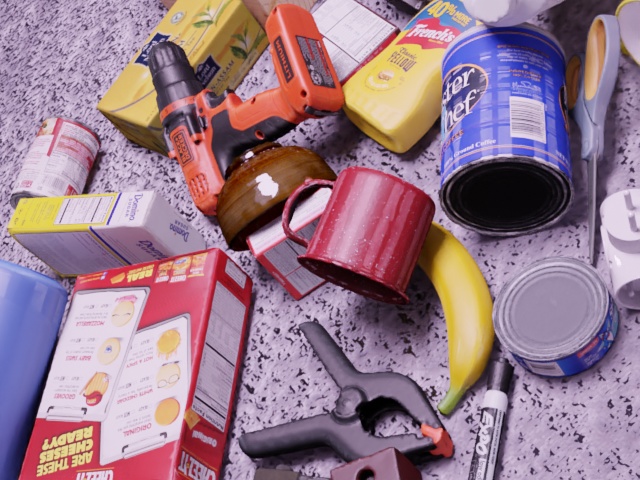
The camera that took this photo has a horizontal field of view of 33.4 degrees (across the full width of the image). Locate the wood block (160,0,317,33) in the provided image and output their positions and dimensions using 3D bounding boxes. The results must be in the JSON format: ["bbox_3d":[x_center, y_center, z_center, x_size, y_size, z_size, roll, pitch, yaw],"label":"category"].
[{"bbox_3d":[-0.102,-0.298,1.174,0.206,0.090,0.090,23,71,41],"label":"wood block"}]

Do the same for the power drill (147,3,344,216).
[{"bbox_3d":[-0.076,-0.139,0.994,0.188,0.057,0.184,-31,75,36],"label":"power drill"}]

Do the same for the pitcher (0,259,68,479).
[{"bbox_3d":[-0.306,0.137,0.918,0.149,0.144,0.243,2,71,44],"label":"pitcher"}]

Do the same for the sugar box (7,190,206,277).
[{"bbox_3d":[-0.204,-0.004,1.023,0.176,0.093,0.048,-3,57,30],"label":"sugar box"}]

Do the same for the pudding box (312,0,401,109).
[{"bbox_3d":[0.022,-0.188,1.049,0.090,0.039,0.114,-43,48,-2],"label":"pudding box"}]

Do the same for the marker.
[{"bbox_3d":[0.120,0.139,0.757,0.020,0.020,0.121,-3,57,32],"label":"marker"}]

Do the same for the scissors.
[{"bbox_3d":[0.210,-0.077,0.850,0.016,0.096,0.202,8,86,-8],"label":"scissors"}]

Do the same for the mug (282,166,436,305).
[{"bbox_3d":[0.028,-0.009,0.827,0.117,0.093,0.081,21,79,7],"label":"mug"}]

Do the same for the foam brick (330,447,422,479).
[{"bbox_3d":[0.045,0.194,0.744,0.053,0.051,0.078,-24,48,16],"label":"foam brick"}]

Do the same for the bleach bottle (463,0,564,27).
[{"bbox_3d":[0.185,-0.223,0.863,0.103,0.068,0.250,-4,23,31],"label":"bleach bottle"}]

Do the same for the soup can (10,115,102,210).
[{"bbox_3d":[-0.282,-0.073,1.142,0.069,0.068,0.102,-4,57,31],"label":"soup can"}]

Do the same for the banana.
[{"bbox_3d":[0.095,0.038,0.835,0.070,0.037,0.198,-26,48,14],"label":"banana"}]

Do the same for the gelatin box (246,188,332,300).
[{"bbox_3d":[-0.006,0.001,0.903,0.089,0.073,0.030,-34,46,8],"label":"gelatin box"}]

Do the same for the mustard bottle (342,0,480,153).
[{"bbox_3d":[0.108,-0.169,0.964,0.191,0.058,0.096,-45,41,-4],"label":"mustard bottle"}]

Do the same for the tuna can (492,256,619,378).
[{"bbox_3d":[0.171,0.056,0.775,0.086,0.033,0.086,-18,50,22],"label":"tuna can"}]

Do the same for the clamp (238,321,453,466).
[{"bbox_3d":[0.026,0.122,0.818,0.172,0.039,0.120,5,66,29],"label":"clamp"}]

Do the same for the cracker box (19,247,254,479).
[{"bbox_3d":[-0.152,0.123,0.911,0.164,0.072,0.213,-11,54,28],"label":"cracker box"}]

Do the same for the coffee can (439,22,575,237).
[{"bbox_3d":[0.147,-0.089,0.849,0.103,0.102,0.140,-13,52,25],"label":"coffee can"}]
